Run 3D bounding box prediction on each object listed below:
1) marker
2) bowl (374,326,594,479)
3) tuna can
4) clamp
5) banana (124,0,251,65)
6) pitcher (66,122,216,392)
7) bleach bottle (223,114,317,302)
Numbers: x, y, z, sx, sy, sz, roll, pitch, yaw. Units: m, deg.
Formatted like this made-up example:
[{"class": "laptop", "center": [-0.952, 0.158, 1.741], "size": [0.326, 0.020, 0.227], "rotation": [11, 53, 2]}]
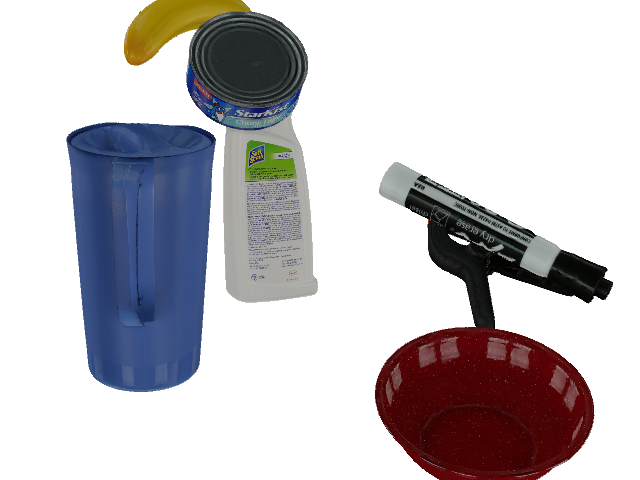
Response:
[{"class": "marker", "center": [0.084, -0.004, 0.516], "size": [0.121, 0.020, 0.020], "rotation": [29, 9, 18]}, {"class": "bowl", "center": [0.121, 0.136, 0.807], "size": [0.162, 0.055, 0.162], "rotation": [0, 35, 0]}, {"class": "tuna can", "center": [-0.054, -0.122, 0.772], "size": [0.086, 0.086, 0.034], "rotation": [0, -29, -13]}, {"class": "clamp", "center": [0.172, 0.019, 1.062], "size": [0.120, 0.039, 0.171], "rotation": [-11, 46, -23]}, {"class": "banana", "center": [-0.124, -0.208, 1.019], "size": [0.070, 0.037, 0.197], "rotation": [45, 38, 19]}, {"class": "pitcher", "center": [-0.167, 0.018, 0.993], "size": [0.145, 0.243, 0.148], "rotation": [19, 25, 39]}, {"class": "bleach bottle", "center": [-0.053, -0.064, 1.140], "size": [0.102, 0.251, 0.068], "rotation": [-6, 16, -24]}]
